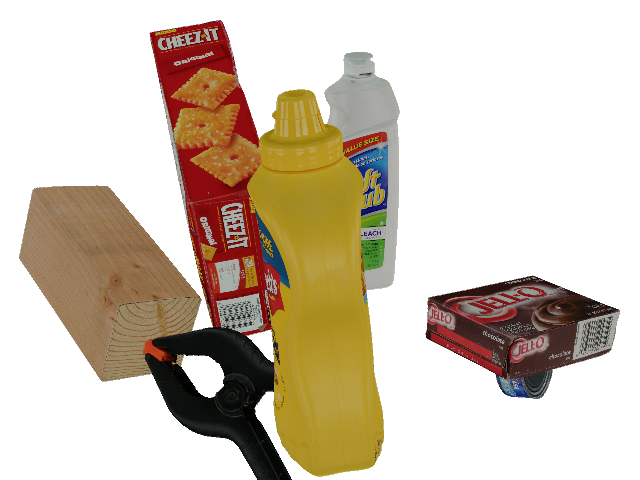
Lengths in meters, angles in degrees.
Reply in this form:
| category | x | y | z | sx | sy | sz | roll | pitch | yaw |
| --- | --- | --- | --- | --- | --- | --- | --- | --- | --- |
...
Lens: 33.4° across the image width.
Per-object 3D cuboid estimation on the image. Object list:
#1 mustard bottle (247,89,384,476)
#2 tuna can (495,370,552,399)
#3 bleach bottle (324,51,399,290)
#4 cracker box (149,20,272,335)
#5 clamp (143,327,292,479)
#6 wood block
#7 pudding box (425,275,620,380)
| category | x | y | z | sx | sy | sz | roll | pitch | yaw |
| --- | --- | --- | --- | --- | --- | --- | --- | --- | --- |
| mustard bottle | -0.003 | 0.017 | 0.549 | 0.058 | 0.192 | 0.096 | -7 | 23 | -5 |
| tuna can | 0.221 | 0.128 | 1.161 | 0.034 | 0.086 | 0.085 | -1 | -1 | 35 |
| bleach bottle | 0.032 | -0.071 | 1.121 | 0.102 | 0.251 | 0.068 | -2 | 25 | -3 |
| cracker box | -0.080 | -0.052 | 0.878 | 0.072 | 0.214 | 0.164 | -12 | -43 | -6 |
| clamp | -0.056 | 0.123 | 0.768 | 0.172 | 0.120 | 0.039 | 16 | -11 | 21 |
| wood block | -0.214 | 0.036 | 1.064 | 0.090 | 0.091 | 0.206 | -4 | 35 | -39 |
| pudding box | 0.148 | 0.062 | 0.788 | 0.113 | 0.039 | 0.090 | -7 | 20 | -34 |
